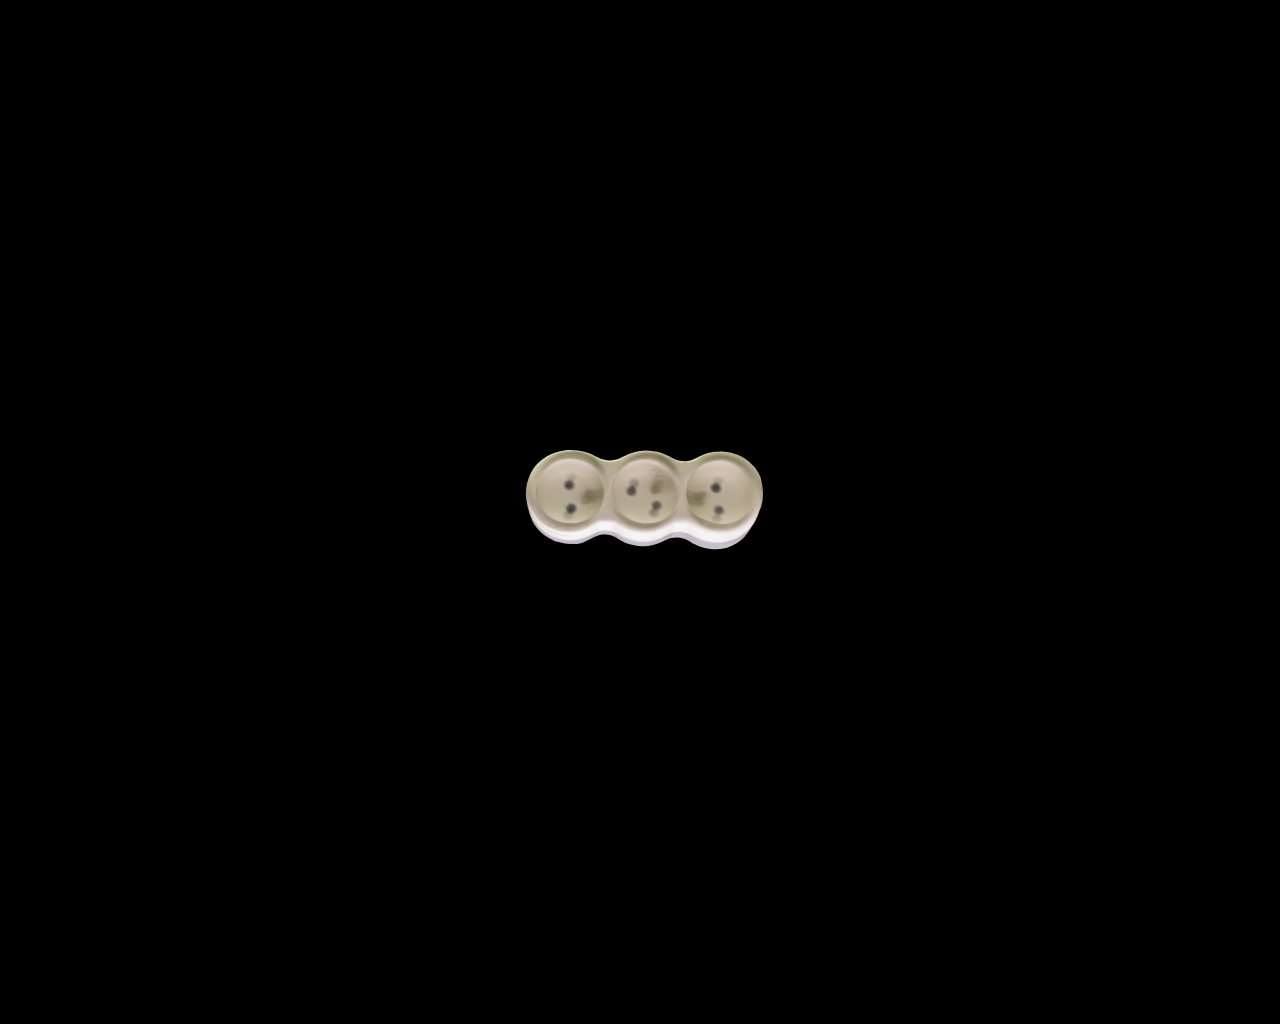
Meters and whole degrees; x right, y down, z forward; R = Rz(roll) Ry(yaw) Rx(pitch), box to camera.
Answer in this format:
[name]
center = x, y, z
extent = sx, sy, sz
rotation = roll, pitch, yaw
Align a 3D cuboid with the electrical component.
[electrical component]
center = 0.001, -0.003, 0.650
extent = 0.138, 0.052, 0.073
rotation = 1, -15, -5
